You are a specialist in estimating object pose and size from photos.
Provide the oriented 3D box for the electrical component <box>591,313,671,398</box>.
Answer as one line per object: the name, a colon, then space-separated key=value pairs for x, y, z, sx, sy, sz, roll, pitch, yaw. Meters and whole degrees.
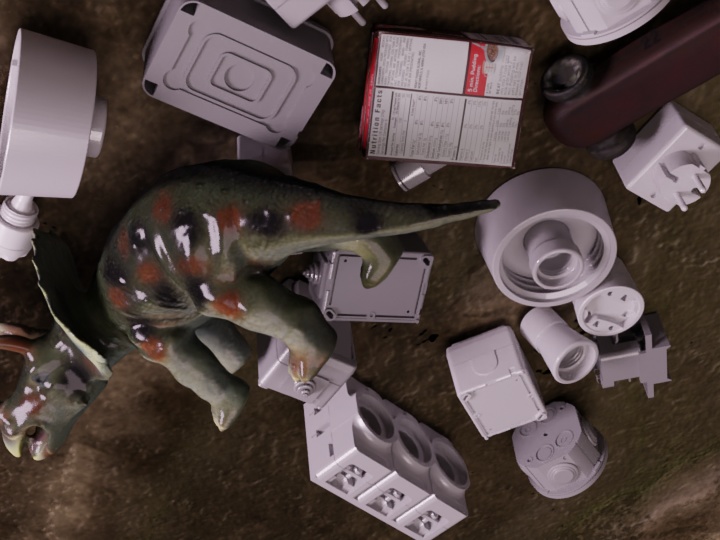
electrical component: x=0.238 y=0.073 z=0.952 sx=0.064 sy=0.042 sz=0.081 roll=-11 pitch=130 yaw=6

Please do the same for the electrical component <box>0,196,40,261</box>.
electrical component: x=-0.253 y=-0.038 z=0.792 sx=0.035 sy=0.035 sz=0.061 roll=18 pitch=123 yaw=-22

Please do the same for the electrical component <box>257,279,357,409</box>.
electrical component: x=-0.042 y=0.061 z=0.864 sx=0.062 sy=0.096 sz=0.061 roll=24 pitch=122 yaw=-25

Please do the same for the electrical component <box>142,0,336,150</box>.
electrical component: x=-0.081 y=-0.141 z=0.714 sx=0.113 sy=0.057 sz=0.078 roll=21 pitch=124 yaw=-23

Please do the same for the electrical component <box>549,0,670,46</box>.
electrical component: x=0.160 y=-0.188 z=0.695 sx=0.080 sy=0.080 sz=0.051 roll=-30 pitch=122 yaw=17

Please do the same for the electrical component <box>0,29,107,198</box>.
electrical component: x=-0.200 y=-0.098 z=0.704 sx=0.060 sy=0.108 sz=0.108 roll=8 pitch=129 yaw=-22

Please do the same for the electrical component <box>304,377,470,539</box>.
electrical component: x=0.027 y=0.169 z=0.970 sx=0.062 sy=0.089 sz=0.150 roll=-39 pitch=124 yaw=23

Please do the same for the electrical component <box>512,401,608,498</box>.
electrical component: x=0.184 y=0.166 z=0.998 sx=0.080 sy=0.080 sz=0.051 roll=-30 pitch=122 yaw=17

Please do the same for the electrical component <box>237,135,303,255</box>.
electrical component: x=-0.085 y=-0.053 z=0.795 sx=0.076 sy=0.047 sz=0.083 roll=-7 pitch=130 yaw=-1

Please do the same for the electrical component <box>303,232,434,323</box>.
electrical component: x=0.000 y=0.000 z=0.839 sx=0.096 sy=0.061 sz=0.061 roll=3 pitch=116 yaw=-18

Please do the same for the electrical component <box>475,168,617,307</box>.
electrical component: x=0.149 y=-0.019 z=0.848 sx=0.108 sy=0.060 sz=0.108 roll=-4 pitch=130 yaw=-5

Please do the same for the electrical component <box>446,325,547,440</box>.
electrical component: x=0.122 y=0.100 z=0.948 sx=0.062 sy=0.061 sz=0.096 roll=-22 pitch=138 yaw=10

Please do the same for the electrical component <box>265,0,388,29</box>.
electrical component: x=-0.013 y=-0.189 z=0.690 sx=0.083 sy=0.047 sz=0.076 roll=-34 pitch=126 yaw=19

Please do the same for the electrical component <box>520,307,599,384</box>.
electrical component: x=0.166 y=0.060 z=0.913 sx=0.044 sy=0.065 sz=0.044 roll=-15 pitch=128 yaw=-20

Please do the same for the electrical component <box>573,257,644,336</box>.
electrical component: x=0.203 y=0.019 z=0.896 sx=0.055 sy=0.047 sz=0.055 roll=-4 pitch=131 yaw=-5

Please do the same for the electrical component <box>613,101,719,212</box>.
electrical component: x=0.237 y=-0.074 z=0.803 sx=0.047 sy=0.076 sz=0.065 roll=25 pitch=123 yaw=-26
